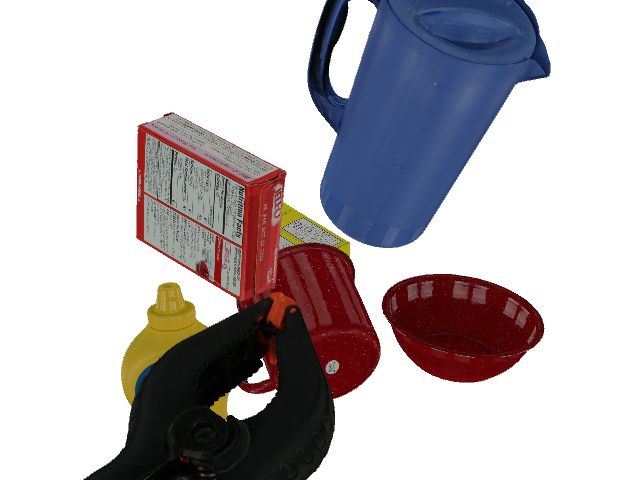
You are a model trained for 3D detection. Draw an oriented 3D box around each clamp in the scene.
[{"bbox_3d":[-0.035,0.089,0.391,0.120,0.039,0.171,24,49,17],"label":"clamp"}]

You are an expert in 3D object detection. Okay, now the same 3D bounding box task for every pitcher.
[{"bbox_3d":[0.072,-0.112,0.922,0.144,0.149,0.243,-11,-36,-30],"label":"pitcher"}]

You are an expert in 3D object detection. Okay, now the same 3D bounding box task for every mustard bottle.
[{"bbox_3d":[-0.123,0.128,0.930,0.096,0.192,0.058,-8,19,-15],"label":"mustard bottle"}]

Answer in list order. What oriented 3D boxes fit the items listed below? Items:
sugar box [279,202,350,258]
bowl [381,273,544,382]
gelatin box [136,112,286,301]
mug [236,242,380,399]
[{"bbox_3d":[-0.039,0.010,1.181,0.048,0.093,0.176,-25,41,-30],"label":"sugar box"},{"bbox_3d":[0.139,0.094,1.069,0.162,0.055,0.162,5,27,-3],"label":"bowl"},{"bbox_3d":[-0.061,-0.019,0.579,0.089,0.073,0.030,28,38,31],"label":"gelatin box"},{"bbox_3d":[-0.017,0.069,0.773,0.117,0.081,0.093,-31,-43,8],"label":"mug"}]
